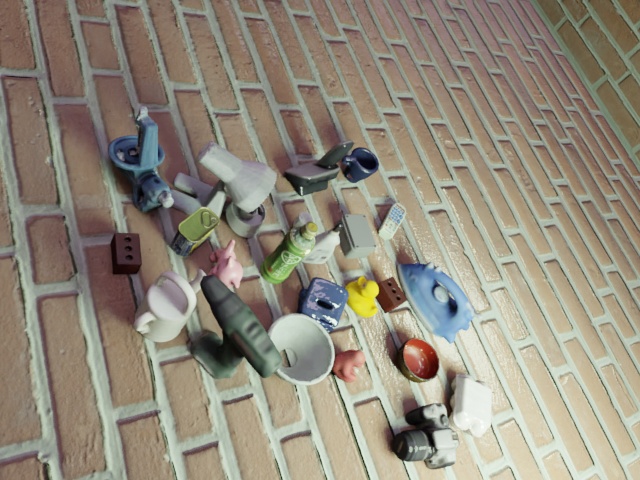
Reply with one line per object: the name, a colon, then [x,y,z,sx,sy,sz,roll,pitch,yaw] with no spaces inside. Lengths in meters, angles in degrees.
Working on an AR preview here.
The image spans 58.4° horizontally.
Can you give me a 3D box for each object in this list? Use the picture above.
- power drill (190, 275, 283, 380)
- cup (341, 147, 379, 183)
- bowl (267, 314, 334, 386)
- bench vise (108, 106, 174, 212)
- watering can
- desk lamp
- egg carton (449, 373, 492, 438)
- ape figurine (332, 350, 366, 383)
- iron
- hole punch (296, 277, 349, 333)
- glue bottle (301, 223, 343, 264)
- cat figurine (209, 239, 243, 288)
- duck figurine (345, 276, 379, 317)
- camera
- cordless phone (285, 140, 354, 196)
power drill: [-0.185,0.196,1.157,0.229,0.208,0.076,45,48,2]
cup: [0.101,-0.211,1.674,0.118,0.094,0.091,2,60,-30]
bowl: [-0.056,0.255,1.288,0.168,0.074,0.167,16,54,-22]
bench vise: [-0.377,-0.181,1.277,0.207,0.219,0.122,41,48,-2]
watering can: [-0.296,0.119,1.149,0.101,0.193,0.173,32,49,-10]
desk lamp: [-0.230,-0.129,1.338,0.204,0.213,0.118,24,51,-16]
egg carton: [0.380,0.419,1.453,0.107,0.069,0.150,26,50,-15]
ape figurine: [0.073,0.286,1.336,0.076,0.092,0.078,35,49,-7]
iron: [0.322,0.142,1.549,0.119,0.141,0.258,-29,78,-40]
hole punch: [0.007,0.157,1.379,0.109,0.091,0.101,24,51,-16]
glue bottle: [0.013,0.005,1.427,0.078,0.173,0.037,8,57,-27]
cat figurine: [-0.208,0.059,1.293,0.067,0.117,0.128,17,53,-21]
duck figurine: [0.119,0.140,1.462,0.078,0.086,0.104,-22,74,-39]
camera: [0.242,0.454,1.324,0.137,0.100,0.143,6,58,-29]
cordless phone: [0.002,-0.211,1.552,0.148,0.184,0.094,-26,76,-40]
